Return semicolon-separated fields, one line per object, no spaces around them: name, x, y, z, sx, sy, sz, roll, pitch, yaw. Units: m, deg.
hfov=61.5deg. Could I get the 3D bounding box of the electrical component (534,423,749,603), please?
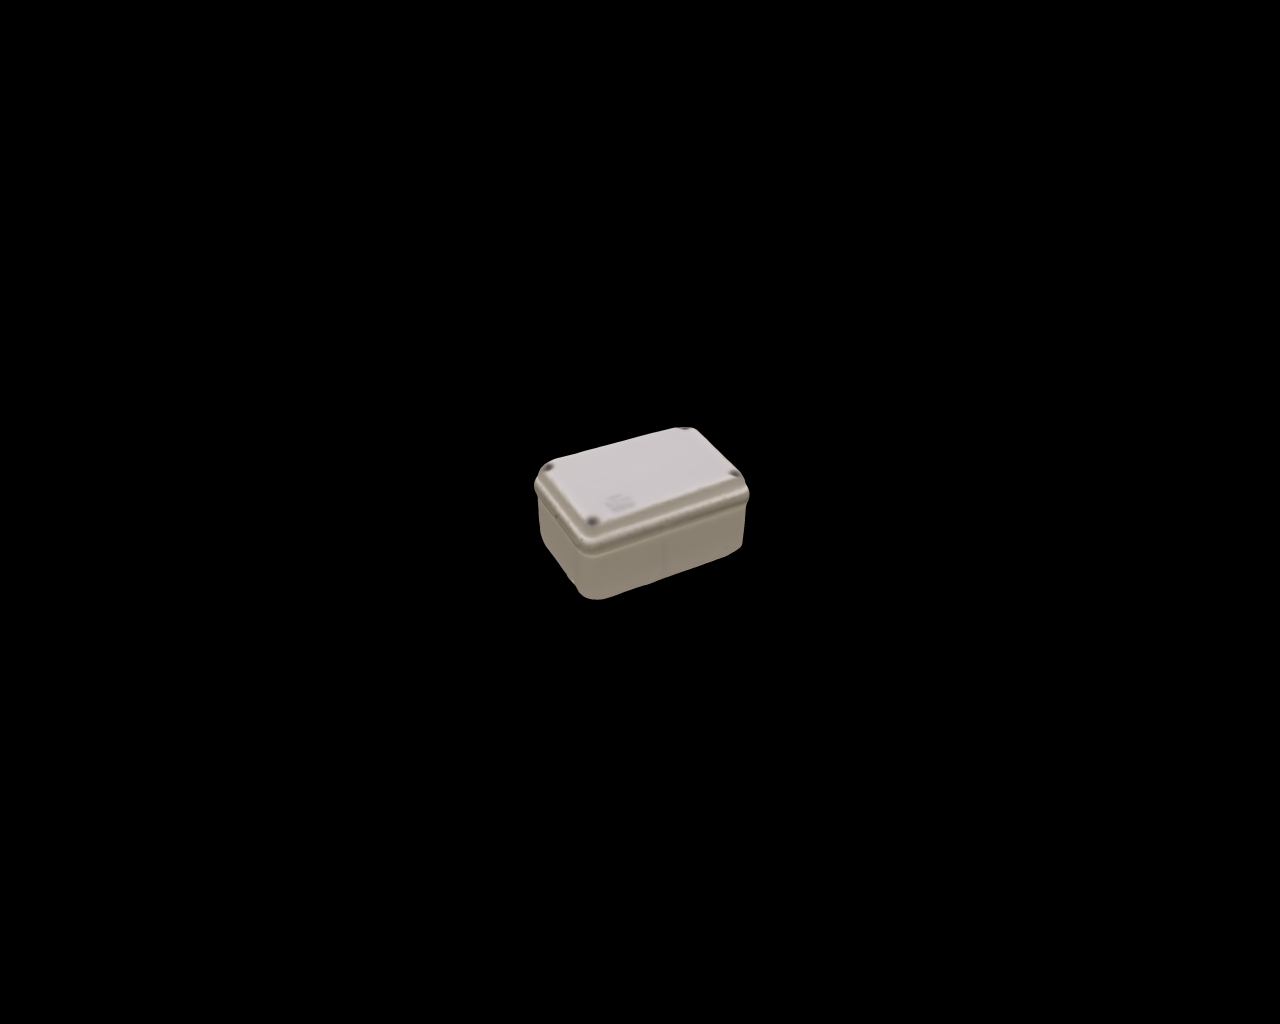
electrical component;0.001;-0.003;0.650;0.113;0.057;0.078;-17;40;-22
